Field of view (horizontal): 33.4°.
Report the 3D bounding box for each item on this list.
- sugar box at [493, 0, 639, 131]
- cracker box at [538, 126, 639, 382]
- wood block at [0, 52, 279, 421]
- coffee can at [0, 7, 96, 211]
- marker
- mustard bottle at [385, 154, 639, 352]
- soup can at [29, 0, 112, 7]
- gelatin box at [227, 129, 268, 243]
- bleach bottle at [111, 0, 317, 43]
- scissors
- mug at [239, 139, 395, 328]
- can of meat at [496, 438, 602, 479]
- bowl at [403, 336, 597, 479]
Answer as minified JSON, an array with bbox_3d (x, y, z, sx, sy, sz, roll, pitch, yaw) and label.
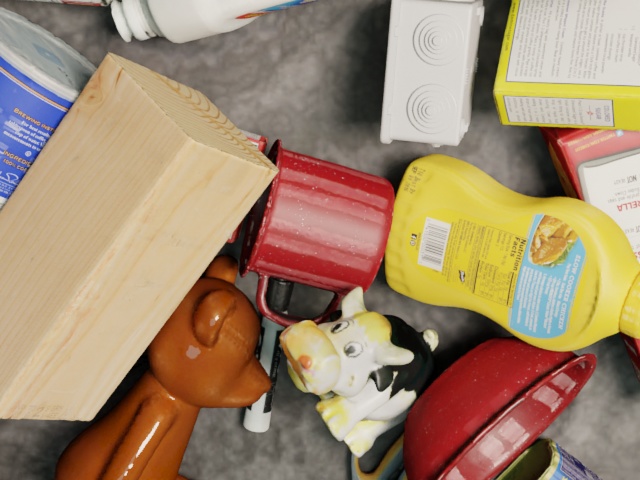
[{"bbox_3d":[0.199,-0.112,0.637,0.176,0.048,0.093,7,67,19],"label":"sugar box"},{"bbox_3d":[0.261,-0.009,0.704,0.164,0.072,0.213,-23,105,7],"label":"cracker box"},{"bbox_3d":[-0.134,0.004,0.650,0.091,0.090,0.206,46,106,30],"label":"wood block"},{"bbox_3d":[-0.209,-0.062,0.673,0.102,0.103,0.140,36,103,-10],"label":"coffee can"},{"bbox_3d":[-0.036,0.078,0.756,0.020,0.020,0.121,10,106,-3],"label":"marker"},{"bbox_3d":[0.136,0.016,0.671,0.192,0.058,0.096,21,113,28],"label":"mustard bottle"},{"bbox_3d":[-0.179,-0.181,0.657,0.102,0.068,0.068,4,106,-2],"label":"soup can"},{"bbox_3d":[-0.087,-0.046,0.715,0.089,0.030,0.073,17,104,-4],"label":"gelatin box"},{"bbox_3d":[-0.005,-0.174,0.652,0.251,0.102,0.068,-16,102,11],"label":"bleach bottle"},{"bbox_3d":[0.038,0.212,0.796,0.096,0.016,0.202,21,105,-6],"label":"scissors"},{"bbox_3d":[-0.005,0.001,0.694,0.081,0.093,0.117,15,83,-9],"label":"mug"},{"bbox_3d":[0.166,0.205,0.773,0.084,0.057,0.102,39,103,-9],"label":"can of meat"},{"bbox_3d":[0.109,0.116,0.718,0.162,0.161,0.055,-48,66,12],"label":"bowl"}]
